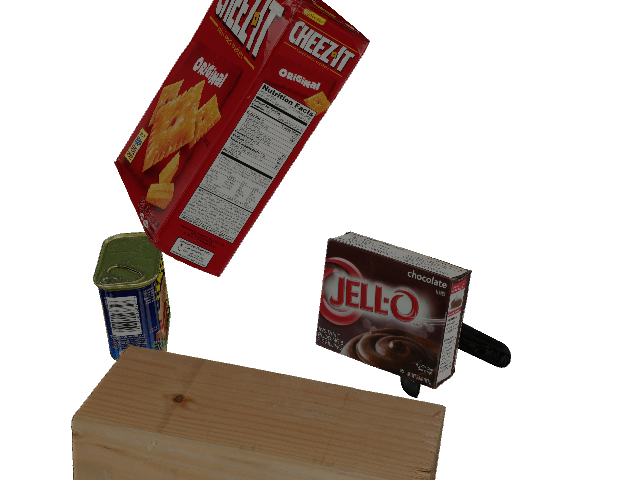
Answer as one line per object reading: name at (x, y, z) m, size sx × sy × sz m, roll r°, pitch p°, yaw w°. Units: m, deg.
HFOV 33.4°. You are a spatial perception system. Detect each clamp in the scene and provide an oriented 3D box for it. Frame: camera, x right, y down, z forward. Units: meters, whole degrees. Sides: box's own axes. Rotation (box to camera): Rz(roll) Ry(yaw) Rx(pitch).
clamp at (0.109, 0.082, 1.065) m, size 0.120 × 0.039 × 0.171 m, roll -3°, pitch 43°, yaw -24°

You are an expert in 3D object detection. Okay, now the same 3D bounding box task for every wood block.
wood block at (-0.036, 0.139, 0.648) m, size 0.206 × 0.090 × 0.090 m, roll 10°, pitch 27°, yaw 11°

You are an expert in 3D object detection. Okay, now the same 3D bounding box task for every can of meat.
can of meat at (-0.169, 0.052, 0.977) m, size 0.057 × 0.084 × 0.102 m, roll -4°, pitch 27°, yaw -2°

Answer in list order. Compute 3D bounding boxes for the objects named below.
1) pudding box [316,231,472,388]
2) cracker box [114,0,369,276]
pudding box at (0.054, 0.051, 0.820) m, size 0.114 × 0.090 × 0.039 m, roll 17°, pitch 22°, yaw 28°
cracker box at (-0.072, -0.104, 0.835) m, size 0.072 × 0.214 × 0.164 m, roll 25°, pitch 16°, yaw -30°
